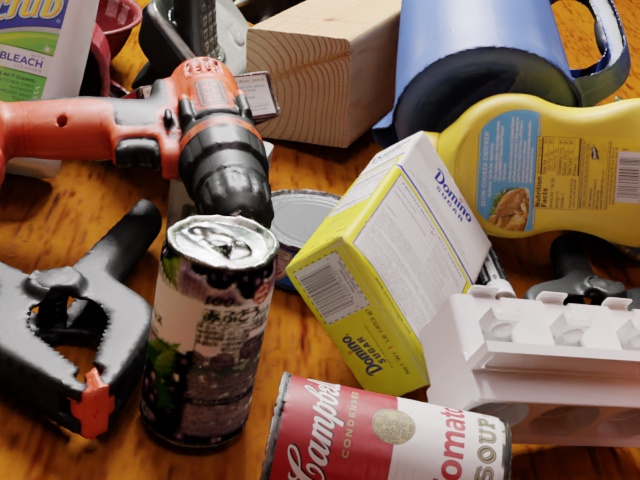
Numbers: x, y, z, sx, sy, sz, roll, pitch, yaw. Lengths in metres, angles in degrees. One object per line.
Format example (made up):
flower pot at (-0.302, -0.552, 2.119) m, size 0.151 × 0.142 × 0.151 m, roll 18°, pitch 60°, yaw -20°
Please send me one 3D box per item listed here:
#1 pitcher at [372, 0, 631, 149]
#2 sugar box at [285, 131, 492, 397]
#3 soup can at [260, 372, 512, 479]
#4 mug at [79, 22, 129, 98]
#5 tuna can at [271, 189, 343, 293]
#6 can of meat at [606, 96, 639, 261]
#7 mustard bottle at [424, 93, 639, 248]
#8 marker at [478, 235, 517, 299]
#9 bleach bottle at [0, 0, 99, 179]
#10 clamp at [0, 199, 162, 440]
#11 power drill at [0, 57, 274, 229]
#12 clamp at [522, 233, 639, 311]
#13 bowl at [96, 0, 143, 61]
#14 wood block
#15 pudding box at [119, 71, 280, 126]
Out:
pitcher at (0.131, -0.164, 0.824) m, size 0.149 × 0.145 × 0.242 m, roll 18°, pitch 44°, yaw -14°
sugar box at (0.047, 0.009, 0.625) m, size 0.048 × 0.093 × 0.176 m, roll -27°, pitch 12°, yaw 26°
soup can at (0.027, 0.102, 0.470) m, size 0.102 × 0.068 × 0.068 m, roll 12°, pitch 28°, yaw 2°
mug at (-0.193, -0.127, 0.814) m, size 0.117 × 0.093 × 0.081 m, roll 25°, pitch 19°, yaw -15°
tuna can at (-0.004, 0.001, 0.684) m, size 0.086 × 0.034 × 0.086 m, roll 8°, pitch 28°, yaw -4°
can of meat at (0.227, -0.045, 0.778) m, size 0.057 × 0.084 × 0.102 m, roll 25°, pitch 20°, yaw -25°
mustard bottle at (0.141, -0.048, 0.709) m, size 0.192 × 0.096 × 0.058 m, roll 4°, pitch 13°, yaw 11°
marker at (0.110, 0.011, 0.718) m, size 0.020 × 0.020 × 0.121 m, roll 6°, pitch 28°, yaw -8°
bleach bottle at (-0.201, -0.173, 0.726) m, size 0.102 × 0.251 × 0.068 m, roll 10°, pitch -7°, yaw -4°
clamp at (-0.153, 0.033, 0.573) m, size 0.164 × 0.036 × 0.210 m, roll -3°, pitch 29°, yaw -16°
power drill at (-0.125, -0.047, 0.620) m, size 0.187 × 0.057 × 0.184 m, roll -4°, pitch 33°, yaw -11°
clamp at (0.184, 0.043, 0.660) m, size 0.120 × 0.039 × 0.171 m, roll 10°, pitch 26°, yaw 24°
bowl at (-0.235, -0.180, 0.924) m, size 0.162 × 0.055 × 0.162 m, roll 8°, pitch 28°, yaw -4°
wood block at (0.022, -0.157, 0.916) m, size 0.091 × 0.090 × 0.205 m, roll 10°, pitch 26°, yaw 21°
pudding box at (-0.100, -0.090, 0.776) m, size 0.113 × 0.039 × 0.090 m, roll -16°, pitch 3°, yaw -37°
